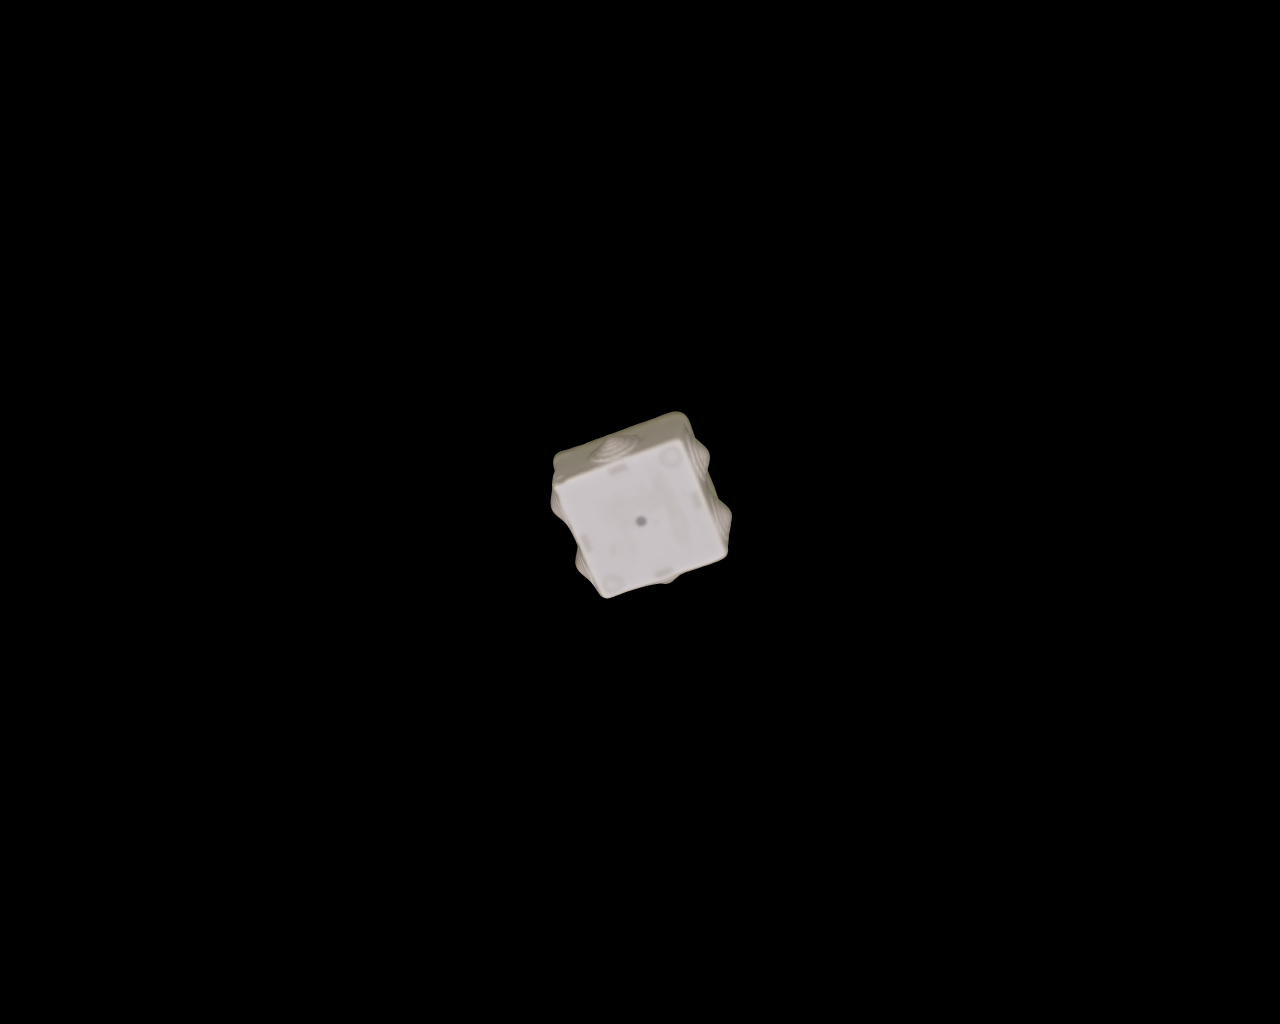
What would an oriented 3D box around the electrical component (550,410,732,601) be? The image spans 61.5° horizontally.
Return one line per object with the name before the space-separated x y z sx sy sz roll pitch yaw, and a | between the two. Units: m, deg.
electrical component | 0.001 -0.003 0.650 0.100 0.099 0.048 -19 20 7
